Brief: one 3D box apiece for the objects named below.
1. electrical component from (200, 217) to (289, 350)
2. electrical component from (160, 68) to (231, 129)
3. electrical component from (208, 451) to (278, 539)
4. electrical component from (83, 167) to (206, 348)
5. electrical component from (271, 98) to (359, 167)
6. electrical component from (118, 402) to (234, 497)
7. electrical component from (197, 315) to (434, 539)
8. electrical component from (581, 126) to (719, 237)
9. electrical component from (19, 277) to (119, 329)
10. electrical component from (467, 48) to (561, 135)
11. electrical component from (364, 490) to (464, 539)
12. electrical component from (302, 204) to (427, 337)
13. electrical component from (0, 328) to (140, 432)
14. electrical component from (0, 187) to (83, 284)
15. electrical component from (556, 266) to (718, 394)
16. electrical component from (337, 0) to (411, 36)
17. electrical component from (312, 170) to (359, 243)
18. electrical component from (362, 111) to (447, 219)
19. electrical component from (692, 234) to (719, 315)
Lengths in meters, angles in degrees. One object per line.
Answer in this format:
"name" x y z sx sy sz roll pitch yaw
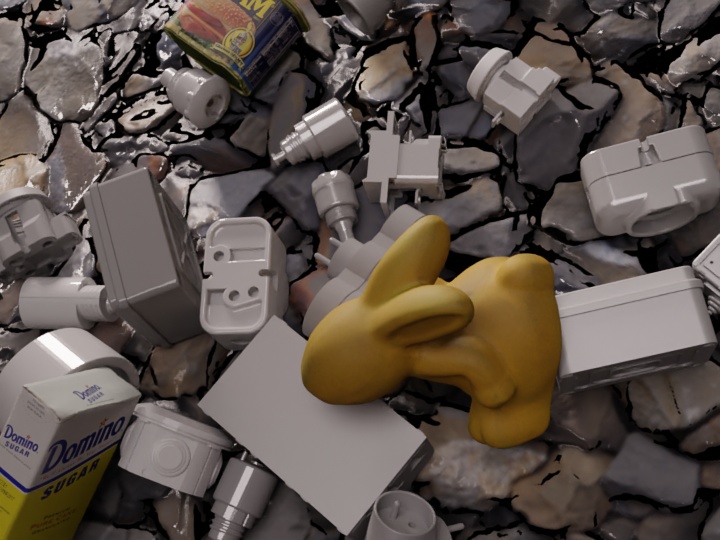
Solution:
"electrical component" -0.090 0.013 0.851 0.054 0.059 0.095 -3 69 11
"electrical component" -0.147 -0.155 0.935 0.062 0.048 0.048 33 80 27
"electrical component" -0.092 0.176 0.802 0.040 0.040 0.078 20 76 18
"electrical component" -0.164 -0.008 0.849 0.056 0.108 0.108 -20 67 1
"electrical component" -0.038 -0.111 0.897 0.078 0.040 0.040 -30 67 -1
"electrical component" -0.140 0.134 0.807 0.080 0.080 0.051 18 80 17
"electrical component" -0.031 0.118 0.799 0.150 0.061 0.089 37 81 21
"electrical component" 0.222 -0.064 0.818 0.095 0.053 0.059 -14 68 6
"electrical component" -0.233 0.027 0.885 0.081 0.043 0.043 0 70 12
"electrical component" 0.121 -0.148 0.875 0.055 0.048 0.066 39 81 14
"electrical component" 0.038 0.194 0.756 0.079 0.077 0.043 -6 35 -30
"electrical component" 0.000 0.000 0.827 0.074 0.052 0.138 32 61 20
"electrical component" -0.232 0.095 0.828 0.060 0.108 0.108 36 81 28
"electrical component" -0.282 -0.033 0.911 0.078 0.058 0.057 -30 70 0
"electrical component" 0.190 0.044 0.772 0.113 0.078 0.057 -13 71 7
"electrical component" 0.015 -0.237 0.931 0.055 0.045 0.045 -43 68 -6
"electrical component" -0.017 -0.048 0.873 0.035 0.035 0.061 -18 70 5
"electrical component" 0.037 -0.083 0.871 0.064 0.042 0.081 2 71 9
"electrical component" 0.287 -0.001 0.781 0.096 0.061 0.062 -46 67 0
